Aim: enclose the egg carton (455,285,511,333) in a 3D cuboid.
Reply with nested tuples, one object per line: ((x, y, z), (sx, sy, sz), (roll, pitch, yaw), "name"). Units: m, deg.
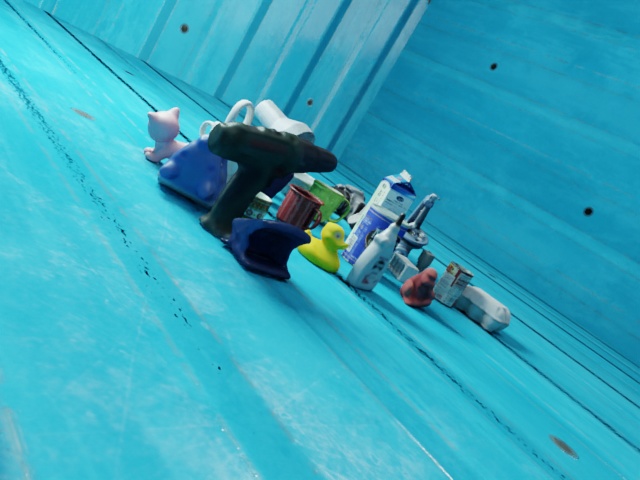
((0.422, 0.178, 1.491), (0.150, 0.069, 0.108), (38, 14, 33), "egg carton")

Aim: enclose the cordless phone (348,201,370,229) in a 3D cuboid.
((0.163, -0.102, 1.730), (0.094, 0.185, 0.147), (30, 11, -5), "cordless phone")

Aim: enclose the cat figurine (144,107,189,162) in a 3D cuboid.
((-0.305, -0.211, 1.175), (0.128, 0.117, 0.067), (25, 13, -27), "cat figurine")

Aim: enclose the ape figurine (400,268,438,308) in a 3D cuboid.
((0.223, 0.101, 1.253), (0.078, 0.092, 0.076), (30, 11, -2), "ape figurine")

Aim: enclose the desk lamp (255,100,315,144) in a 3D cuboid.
((-0.140, -0.248, 1.508), (0.202, 0.213, 0.118), (36, 12, 24), "desk lamp")

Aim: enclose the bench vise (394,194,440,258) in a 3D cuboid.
((0.261, -0.050, 1.669), (0.122, 0.219, 0.207), (27, 12, -18), "bench vise")

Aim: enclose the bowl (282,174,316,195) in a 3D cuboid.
((-0.065, -0.155, 1.654), (0.167, 0.074, 0.167), (30, 11, -6), "bowl")

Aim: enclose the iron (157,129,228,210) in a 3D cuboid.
((-0.212, -0.153, 1.105), (0.119, 0.141, 0.258), (30, 11, -4), "iron")

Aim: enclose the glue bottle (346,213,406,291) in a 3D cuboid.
((0.120, 0.020, 1.134), (0.037, 0.173, 0.078), (38, 13, 32), "glue bottle")

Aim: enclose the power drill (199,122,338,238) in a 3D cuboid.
((-0.102, -0.094, 0.968), (0.230, 0.208, 0.075), (22, 14, -38), "power drill")

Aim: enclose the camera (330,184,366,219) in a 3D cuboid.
((0.068, -0.140, 1.866), (0.137, 0.101, 0.142), (22, 14, -37), "camera")

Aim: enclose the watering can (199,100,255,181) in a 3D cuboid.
((-0.201, -0.231, 1.332), (0.173, 0.194, 0.101), (30, 11, -5), "watering can")

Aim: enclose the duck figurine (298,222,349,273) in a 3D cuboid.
((0.010, 0.004, 1.142), (0.104, 0.086, 0.078), (35, 12, 21), "duck figurine")

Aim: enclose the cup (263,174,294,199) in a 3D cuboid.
((-0.135, -0.152, 1.415), (0.118, 0.095, 0.091), (28, 12, -13), "cup")

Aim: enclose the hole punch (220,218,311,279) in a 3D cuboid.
((-0.086, -0.003, 0.916), (0.109, 0.091, 0.100), (21, 15, -41), "hole punch")
